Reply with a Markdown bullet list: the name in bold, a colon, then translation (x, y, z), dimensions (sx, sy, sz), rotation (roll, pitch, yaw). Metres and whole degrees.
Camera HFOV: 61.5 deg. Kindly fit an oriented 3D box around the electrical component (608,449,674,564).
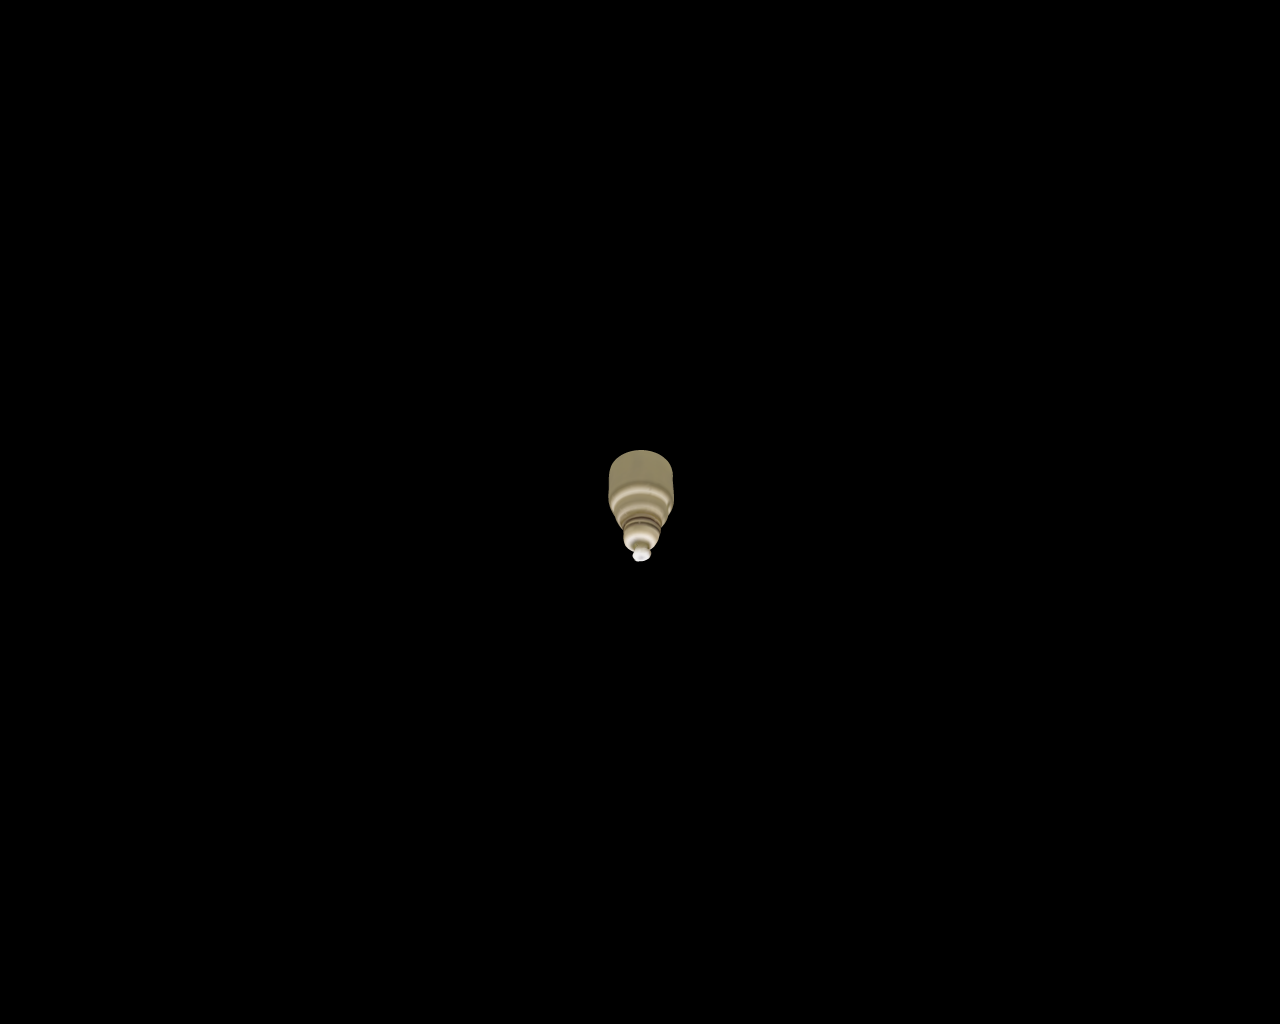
- **electrical component**: translation (0.001, -0.003, 0.650), dimensions (0.040, 0.078, 0.040), rotation (0, -42, 0)
